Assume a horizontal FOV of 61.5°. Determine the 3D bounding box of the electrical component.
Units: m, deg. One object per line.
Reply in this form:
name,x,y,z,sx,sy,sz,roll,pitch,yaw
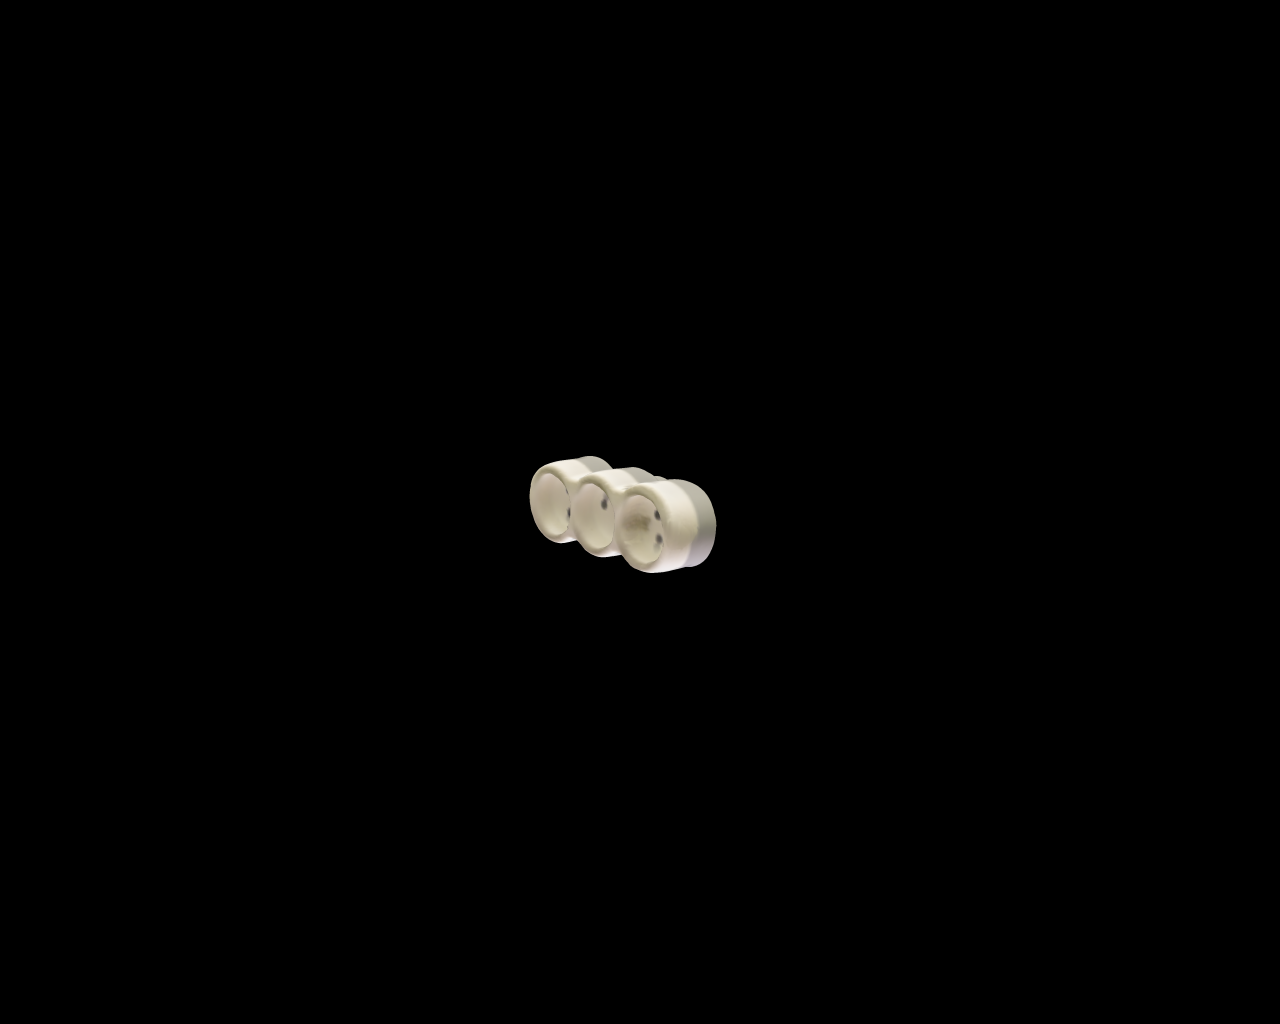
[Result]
electrical component,0.001,-0.003,0.650,0.074,0.052,0.138,-11,17,-38
